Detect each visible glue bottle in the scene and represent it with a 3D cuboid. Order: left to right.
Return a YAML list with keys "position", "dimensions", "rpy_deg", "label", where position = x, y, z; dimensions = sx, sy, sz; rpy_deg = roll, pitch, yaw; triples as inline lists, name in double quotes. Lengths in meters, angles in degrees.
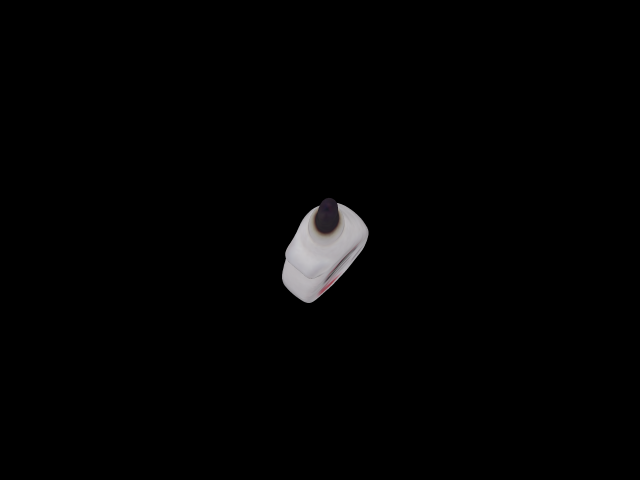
- position: [0.004, 0.001, 0.400]
  dimensions: [0.037, 0.173, 0.078]
  rpy_deg: [38, 81, 8]
  label: "glue bottle"
